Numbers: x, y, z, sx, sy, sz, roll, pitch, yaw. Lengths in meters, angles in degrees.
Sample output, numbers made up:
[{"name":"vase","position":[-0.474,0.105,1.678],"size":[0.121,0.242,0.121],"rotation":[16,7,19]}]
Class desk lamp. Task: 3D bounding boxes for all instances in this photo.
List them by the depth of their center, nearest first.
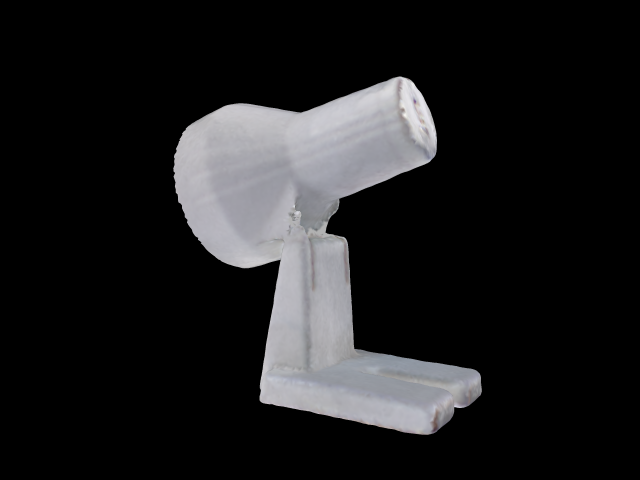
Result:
[{"name":"desk lamp","position":[0.004,0.001,0.400],"size":[0.202,0.213,0.118],"rotation":[2,4,31]}]
